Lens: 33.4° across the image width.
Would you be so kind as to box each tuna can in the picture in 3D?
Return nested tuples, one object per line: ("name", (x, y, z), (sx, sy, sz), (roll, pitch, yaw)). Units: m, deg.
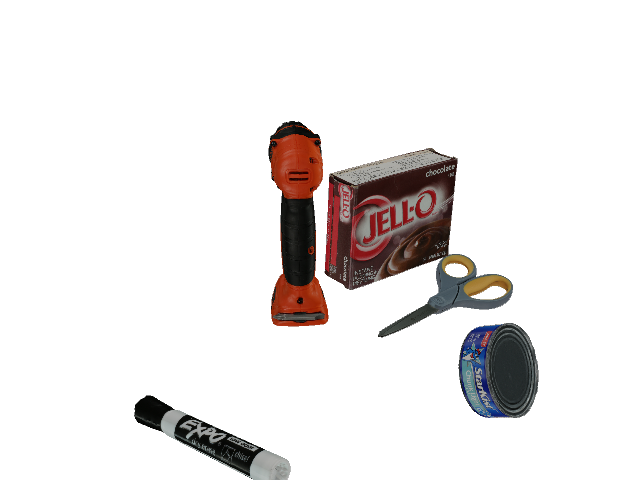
("tuna can", (0.162, 0.119, 0.974), (0.034, 0.086, 0.085), (-10, -6, 41))

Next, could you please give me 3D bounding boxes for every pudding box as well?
("pudding box", (0.057, -0.020, 0.862), (0.113, 0.090, 0.039), (-19, 34, -37))

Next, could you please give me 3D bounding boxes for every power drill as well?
("power drill", (-0.025, -0.020, 1.070), (0.057, 0.188, 0.184), (-3, 17, -1))

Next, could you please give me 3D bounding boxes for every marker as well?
("marker", (-0.069, 0.119, 0.640), (0.121, 0.020, 0.020), (16, 10, 38))

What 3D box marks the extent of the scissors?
("scissors", (0.122, 0.057, 1.165), (0.201, 0.016, 0.096), (-9, 41, -31))
